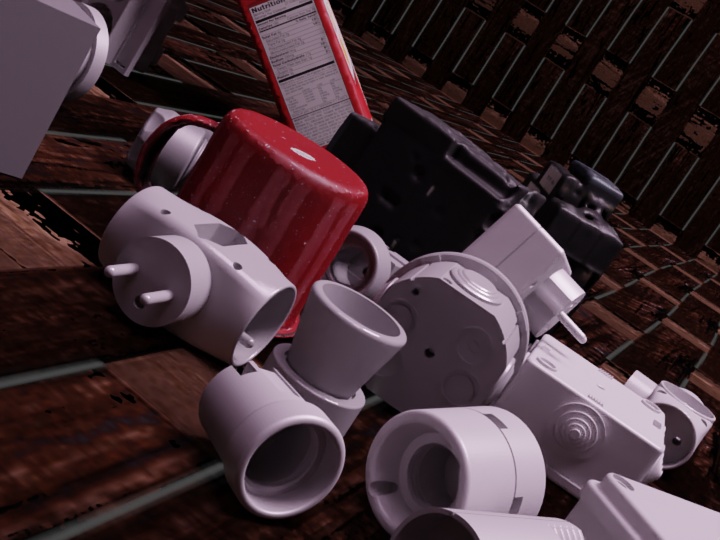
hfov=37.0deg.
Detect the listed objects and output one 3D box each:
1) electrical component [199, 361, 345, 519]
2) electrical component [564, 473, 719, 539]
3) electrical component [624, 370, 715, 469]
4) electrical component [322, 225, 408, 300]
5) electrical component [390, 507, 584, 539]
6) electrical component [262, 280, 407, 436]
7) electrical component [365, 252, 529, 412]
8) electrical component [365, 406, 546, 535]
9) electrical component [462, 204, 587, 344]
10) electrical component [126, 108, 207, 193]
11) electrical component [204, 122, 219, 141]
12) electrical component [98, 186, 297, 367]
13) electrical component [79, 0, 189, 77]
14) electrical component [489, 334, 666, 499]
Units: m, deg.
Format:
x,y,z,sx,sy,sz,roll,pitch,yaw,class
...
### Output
x,y,z,sx,sy,sz,roll,pitch,yaw,class
-0.033,0.057,0.374,0.040,0.040,0.046,22,11,-35,electrical component
0.139,0.142,0.415,0.109,0.056,0.108,24,16,-31,electrical component
0.192,0.094,0.722,0.079,0.044,0.077,37,15,18,electrical component
0.000,0.000,0.627,0.066,0.048,0.055,37,7,20,electrical component
0.050,0.106,0.372,0.081,0.043,0.043,18,20,-46,electrical component
-0.014,0.039,0.442,0.045,0.055,0.045,30,14,-8,electrical component
0.040,0.034,0.527,0.080,0.080,0.051,34,19,8,electrical component
0.035,0.079,0.414,0.047,0.055,0.055,11,25,-47,electrical component
0.100,0.012,0.605,0.075,0.047,0.083,49,5,15,electrical component
-0.102,-0.063,0.627,0.062,0.043,0.043,30,14,-12,electrical component
-0.096,-0.074,0.677,0.062,0.043,0.043,39,15,29,electrical component
-0.077,0.004,0.450,0.077,0.043,0.079,36,15,15,electrical component
-0.172,-0.222,0.856,0.079,0.121,0.063,39,13,24,electrical component
0.120,0.083,0.595,0.100,0.048,0.100,35,14,10,electrical component
